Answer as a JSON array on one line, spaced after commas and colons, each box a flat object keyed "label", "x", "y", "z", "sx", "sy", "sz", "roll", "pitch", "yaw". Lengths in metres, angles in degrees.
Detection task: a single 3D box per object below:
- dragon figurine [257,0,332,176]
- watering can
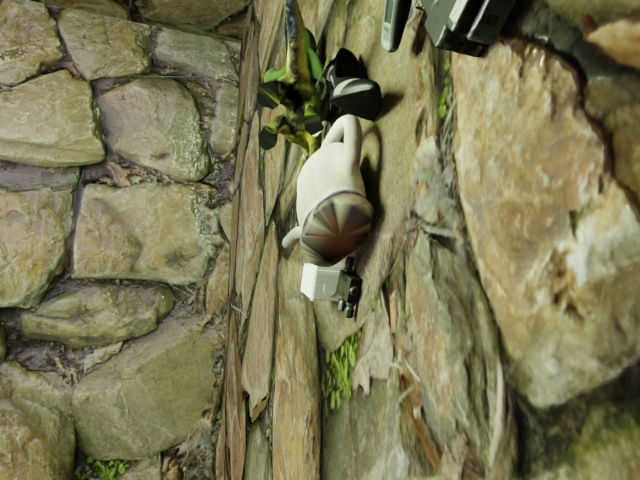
[{"label": "dragon figurine", "x": -0.024, "y": -0.287, "z": 1.002, "sx": 0.248, "sy": 0.122, "sz": 0.401, "roll": -66, "pitch": -15, "yaw": -54}, {"label": "watering can", "x": 0.003, "y": -0.045, "z": 0.886, "sx": 0.230, "sy": 0.104, "sz": 0.340, "roll": -97, "pitch": 24, "yaw": -47}]
